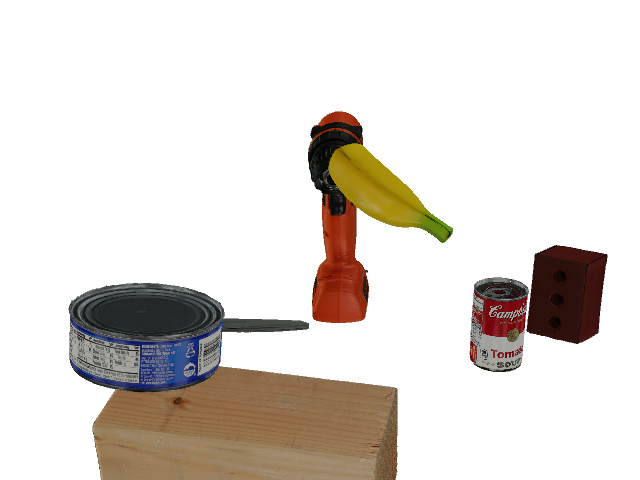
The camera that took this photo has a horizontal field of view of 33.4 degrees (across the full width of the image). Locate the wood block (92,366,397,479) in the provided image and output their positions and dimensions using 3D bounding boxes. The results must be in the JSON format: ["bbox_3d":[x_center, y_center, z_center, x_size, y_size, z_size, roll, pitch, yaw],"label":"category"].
[{"bbox_3d":[-0.051,0.157,0.794,0.206,0.090,0.090,5,31,13],"label":"wood block"}]

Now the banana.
[{"bbox_3d":[0.037,-0.043,0.811,0.069,0.037,0.198,41,5,-22],"label":"banana"}]

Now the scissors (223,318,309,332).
[{"bbox_3d":[-0.120,0.067,0.976,0.201,0.016,0.096,-8,35,-15],"label":"scissors"}]

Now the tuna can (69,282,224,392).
[{"bbox_3d":[-0.097,0.053,0.598,0.086,0.034,0.086,4,16,-1],"label":"tuna can"}]

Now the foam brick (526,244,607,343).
[{"bbox_3d":[0.226,0.049,0.980,0.053,0.078,0.051,12,17,33],"label":"foam brick"}]

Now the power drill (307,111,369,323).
[{"bbox_3d":[0.018,-0.020,1.026,0.057,0.188,0.184,1,20,5],"label":"power drill"}]

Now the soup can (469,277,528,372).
[{"bbox_3d":[0.225,0.106,1.350,0.068,0.102,0.068,1,21,0],"label":"soup can"}]
